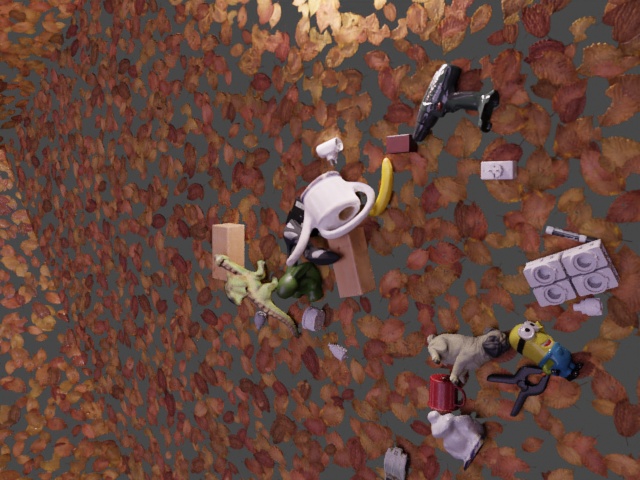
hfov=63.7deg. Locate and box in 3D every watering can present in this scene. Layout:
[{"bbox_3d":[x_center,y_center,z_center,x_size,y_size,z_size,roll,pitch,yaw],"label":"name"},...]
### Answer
[{"bbox_3d":[0.005,-0.081,1.617,0.347,0.102,0.229,-34,51,2],"label":"watering can"}]

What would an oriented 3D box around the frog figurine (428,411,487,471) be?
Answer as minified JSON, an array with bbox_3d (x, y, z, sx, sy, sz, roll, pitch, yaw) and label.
[{"bbox_3d":[0.381,0.542,1.457,0.161,0.124,0.134,35,136,30],"label":"frog figurine"}]

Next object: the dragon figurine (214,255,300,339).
[{"bbox_3d":[-0.245,0.196,1.823,0.416,0.243,0.120,51,117,24],"label":"dragon figurine"}]
